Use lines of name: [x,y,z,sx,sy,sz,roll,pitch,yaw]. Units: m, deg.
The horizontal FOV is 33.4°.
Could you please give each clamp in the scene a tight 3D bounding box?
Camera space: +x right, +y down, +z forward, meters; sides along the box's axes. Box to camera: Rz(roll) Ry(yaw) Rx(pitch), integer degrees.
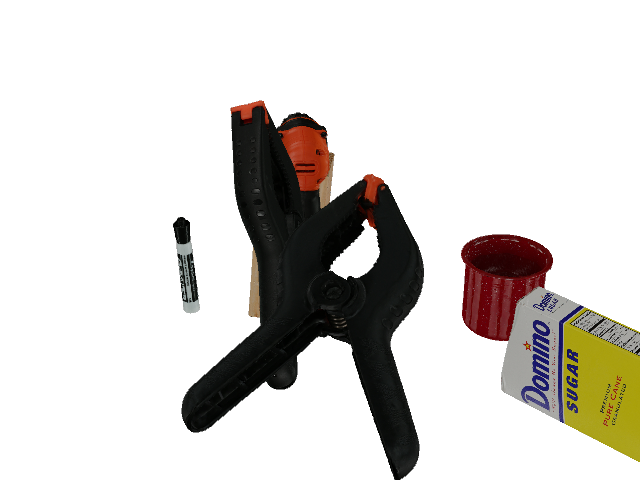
clamp: [-0.028,-0.004,0.834,0.036,0.210,0.164,-11,4,16]
clamp: [0.016,0.043,0.553,0.120,0.171,0.039,21,-27,15]

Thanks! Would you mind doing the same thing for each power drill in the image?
power drill: [-0.019,-0.028,1.068,0.057,0.188,0.184,-2,17,-1]

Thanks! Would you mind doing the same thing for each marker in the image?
marker: [-0.151,0.028,1.203,0.020,0.121,0.020,-2,31,1]

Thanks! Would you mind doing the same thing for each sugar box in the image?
sugar box: [0.233,0.115,0.855,0.176,0.093,0.048,23,33,30]

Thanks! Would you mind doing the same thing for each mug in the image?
mug: [0.188,0.045,1.117,0.093,0.081,0.117,-5,29,-8]

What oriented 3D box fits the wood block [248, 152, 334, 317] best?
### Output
wood block: [-0.038,-0.008,1.379,0.090,0.206,0.090,7,24,2]
